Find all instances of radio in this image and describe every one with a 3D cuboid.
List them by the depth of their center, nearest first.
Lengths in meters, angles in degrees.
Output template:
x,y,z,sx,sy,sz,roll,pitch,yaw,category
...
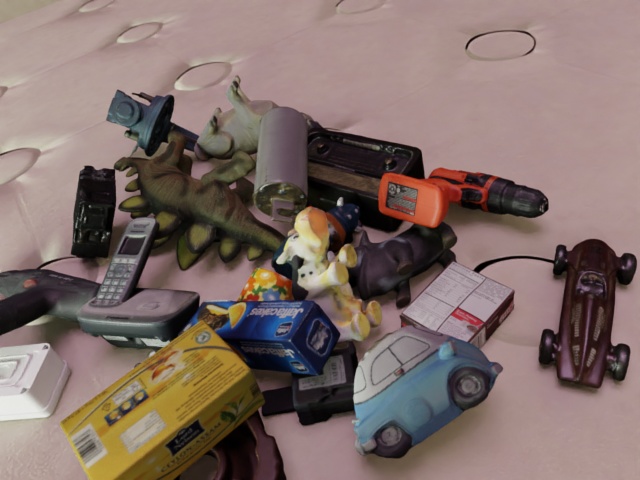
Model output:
x,y,z,sx,sy,sz,roll,pitch,yaw,category
0.046,-0.104,0.858,0.230,0.073,0.131,20,54,32,radio

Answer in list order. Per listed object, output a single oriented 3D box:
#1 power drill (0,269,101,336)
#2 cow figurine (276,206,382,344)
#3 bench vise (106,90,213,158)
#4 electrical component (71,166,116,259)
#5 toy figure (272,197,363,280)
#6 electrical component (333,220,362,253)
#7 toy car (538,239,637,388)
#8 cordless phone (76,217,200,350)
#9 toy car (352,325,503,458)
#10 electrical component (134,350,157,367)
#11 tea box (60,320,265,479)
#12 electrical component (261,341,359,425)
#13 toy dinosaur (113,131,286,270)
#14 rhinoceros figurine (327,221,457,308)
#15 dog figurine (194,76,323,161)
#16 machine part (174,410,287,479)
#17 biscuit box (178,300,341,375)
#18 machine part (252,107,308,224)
x,y,z,sx,sy,sz,roll,pitch,yaw,category
-0.424,0.090,0.735,0.232,0.086,0.207,6,5,16,power drill
-0.002,0.046,0.642,0.098,0.167,0.068,-21,9,32,cow figurine
-0.292,-0.207,1.024,0.241,0.223,0.129,22,83,-7,bench vise
-0.368,-0.036,0.870,0.058,0.134,0.115,8,32,-25,electrical component
-0.001,-0.004,0.738,0.058,0.064,0.154,15,42,37,toy figure
0.015,-0.010,0.805,0.094,0.021,0.063,-30,43,-16,electrical component
0.304,0.073,0.609,0.089,0.053,0.202,12,47,23,toy car
-0.226,0.051,0.726,0.147,0.088,0.184,0,60,17,cordless phone
0.090,0.141,0.539,0.162,0.109,0.103,-30,74,-7,toy car
-0.194,0.178,0.644,0.078,0.045,0.102,-13,42,0,electrical component
-0.153,0.172,0.538,0.170,0.068,0.098,-34,47,-23,tea box
-0.012,0.164,0.606,0.119,0.047,0.075,-8,41,6,electrical component
-0.182,-0.049,0.853,0.472,0.104,0.198,21,60,27,toy dinosaur
0.091,0.025,0.707,0.190,0.073,0.112,-24,44,-11,rhinoceros figurine
-0.107,-0.176,0.959,0.172,0.190,0.121,-49,19,26,dog figurine
-0.122,0.241,0.549,0.179,0.055,0.179,-7,42,7,machine part
-0.075,0.110,0.623,0.203,0.062,0.059,-7,37,42,biscuit box
-0.057,-0.118,0.800,0.079,0.079,0.243,-7,51,9,machine part
